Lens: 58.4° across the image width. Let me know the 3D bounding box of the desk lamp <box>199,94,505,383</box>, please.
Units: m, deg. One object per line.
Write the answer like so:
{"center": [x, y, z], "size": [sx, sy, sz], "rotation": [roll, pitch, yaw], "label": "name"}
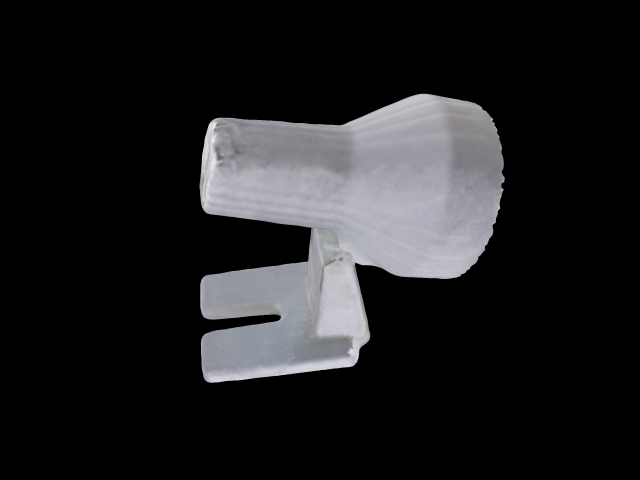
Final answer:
{"center": [0.004, 0.001, 0.400], "size": [0.203, 0.214, 0.117], "rotation": [-7, 50, -6], "label": "desk lamp"}
